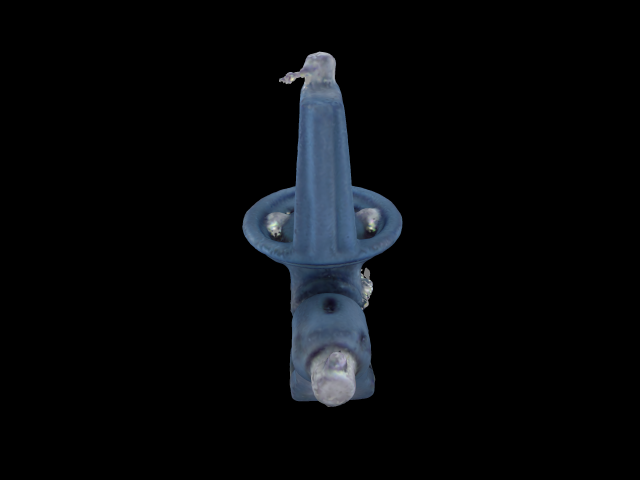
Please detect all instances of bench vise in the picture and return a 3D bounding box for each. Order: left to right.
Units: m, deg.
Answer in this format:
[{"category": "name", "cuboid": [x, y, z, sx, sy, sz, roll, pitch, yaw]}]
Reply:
[{"category": "bench vise", "cuboid": [0.015, -0.002, 0.403, 0.122, 0.220, 0.207, -16, 49, -14]}]
